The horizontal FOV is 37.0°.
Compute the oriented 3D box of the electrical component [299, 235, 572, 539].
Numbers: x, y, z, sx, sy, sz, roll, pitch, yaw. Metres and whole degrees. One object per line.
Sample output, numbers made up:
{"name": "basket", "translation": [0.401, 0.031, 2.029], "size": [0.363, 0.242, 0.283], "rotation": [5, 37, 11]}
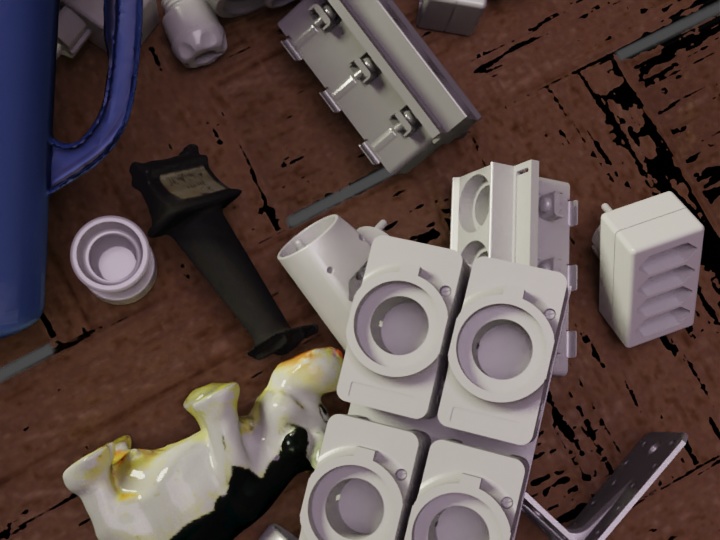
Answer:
{"name": "electrical component", "translation": [0.039, 0.084, 0.569], "size": [0.105, 0.060, 0.186], "rotation": [12, 85, 13]}

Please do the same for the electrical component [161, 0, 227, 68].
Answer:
{"name": "electrical component", "translation": [-0.108, -0.160, 0.675], "size": [0.035, 0.035, 0.061], "rotation": [-22, 80, -9]}

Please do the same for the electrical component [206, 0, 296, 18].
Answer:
{"name": "electrical component", "translation": [-0.054, -0.195, 0.652], "size": [0.108, 0.108, 0.060], "rotation": [-31, 90, -10]}

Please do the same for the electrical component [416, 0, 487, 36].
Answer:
{"name": "electrical component", "translation": [0.081, -0.197, 0.693], "size": [0.076, 0.047, 0.083], "rotation": [9, 79, -4]}

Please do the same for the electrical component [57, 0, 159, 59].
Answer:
{"name": "electrical component", "translation": [-0.180, -0.156, 0.659], "size": [0.083, 0.047, 0.075], "rotation": [34, 78, -1]}

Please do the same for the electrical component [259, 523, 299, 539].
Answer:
{"name": "electrical component", "translation": [-0.050, 0.175, 0.617], "size": [0.040, 0.040, 0.046], "rotation": [38, 84, 2]}

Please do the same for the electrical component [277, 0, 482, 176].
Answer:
{"name": "electrical component", "translation": [0.010, -0.122, 0.661], "size": [0.063, 0.079, 0.121], "rotation": [-38, 85, 19]}

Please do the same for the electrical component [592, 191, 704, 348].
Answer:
{"name": "electrical component", "translation": [0.167, -0.011, 0.659], "size": [0.047, 0.083, 0.075], "rotation": [-19, 44, -8]}

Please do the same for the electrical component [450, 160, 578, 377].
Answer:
{"name": "electrical component", "translation": [0.092, 0.004, 0.648], "size": [0.063, 0.079, 0.121], "rotation": [8, 78, -26]}

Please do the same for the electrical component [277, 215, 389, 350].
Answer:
{"name": "electrical component", "translation": [0.000, 0.000, 0.647], "size": [0.077, 0.043, 0.079], "rotation": [55, 50, -15]}

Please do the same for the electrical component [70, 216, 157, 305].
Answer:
{"name": "electrical component", "translation": [-0.143, -0.004, 0.632], "size": [0.045, 0.055, 0.045], "rotation": [1, 80, -5]}
